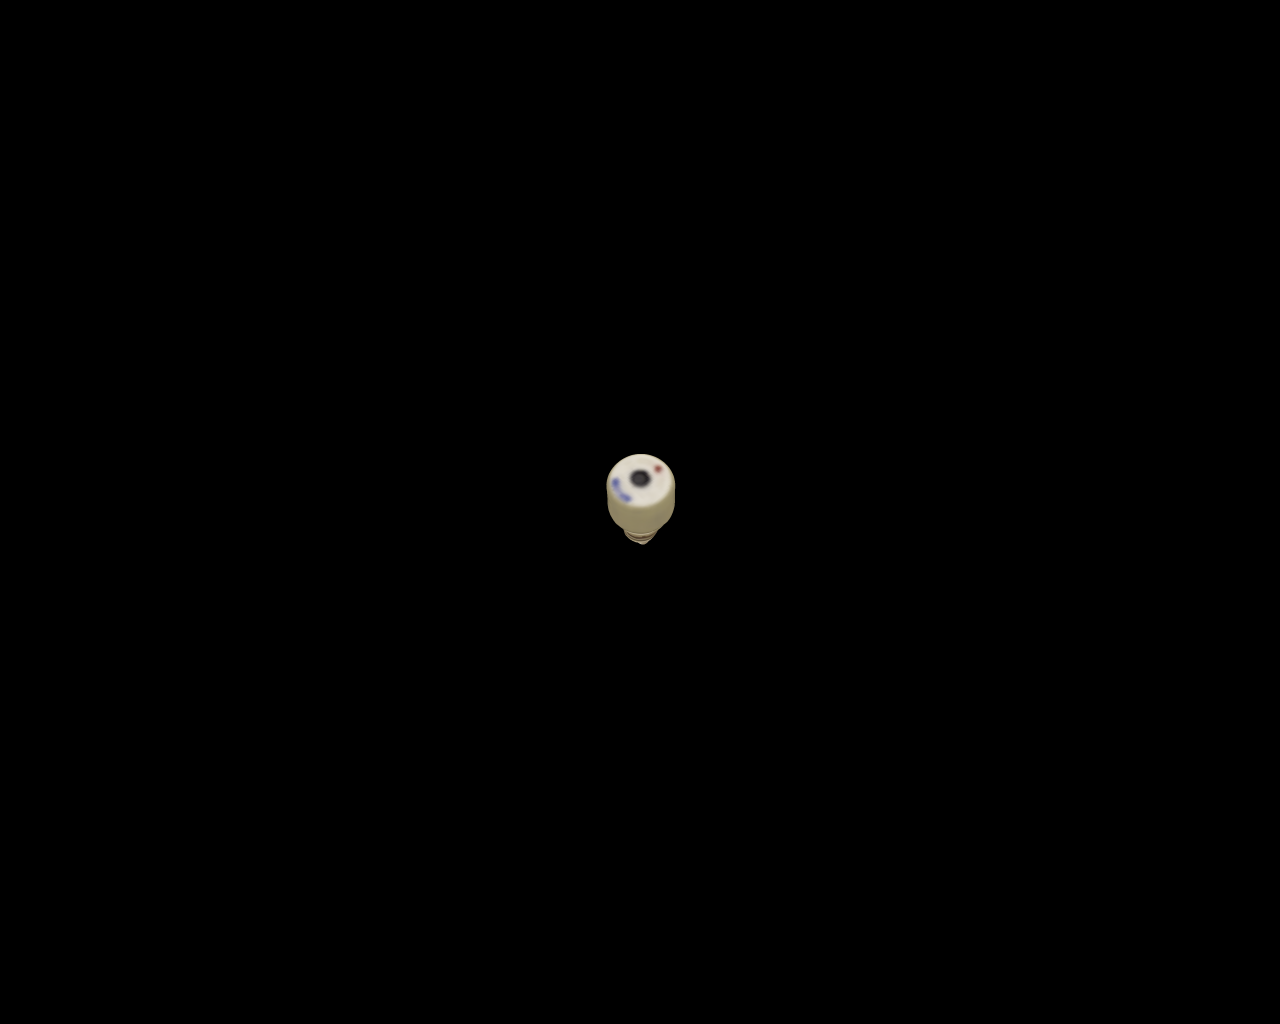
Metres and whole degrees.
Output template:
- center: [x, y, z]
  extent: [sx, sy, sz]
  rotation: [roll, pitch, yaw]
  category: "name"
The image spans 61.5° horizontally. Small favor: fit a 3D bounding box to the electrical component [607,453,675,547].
- center: [0.001, -0.003, 0.650]
  extent: [0.040, 0.040, 0.078]
  rotation: [0, -30, 0]
  category: "electrical component"
